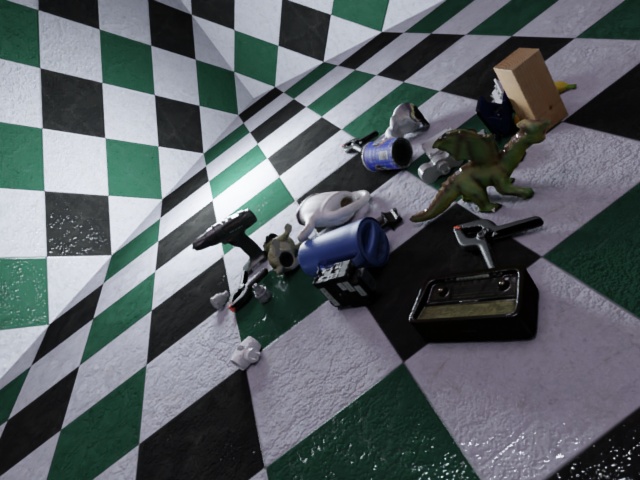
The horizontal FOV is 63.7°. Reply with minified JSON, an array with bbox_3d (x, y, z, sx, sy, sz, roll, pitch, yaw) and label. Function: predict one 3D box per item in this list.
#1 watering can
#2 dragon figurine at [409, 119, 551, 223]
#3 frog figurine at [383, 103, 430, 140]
[{"bbox_3d":[0.005,-0.081,1.614,0.352,0.103,0.224,-31,18,-36],"label":"watering can"},{"bbox_3d":[0.356,-0.175,1.240,0.407,0.239,0.125,-21,35,26],"label":"dragon figurine"},{"bbox_3d":[0.286,-0.407,1.832,0.157,0.123,0.138,-31,-8,33],"label":"frog figurine"}]
